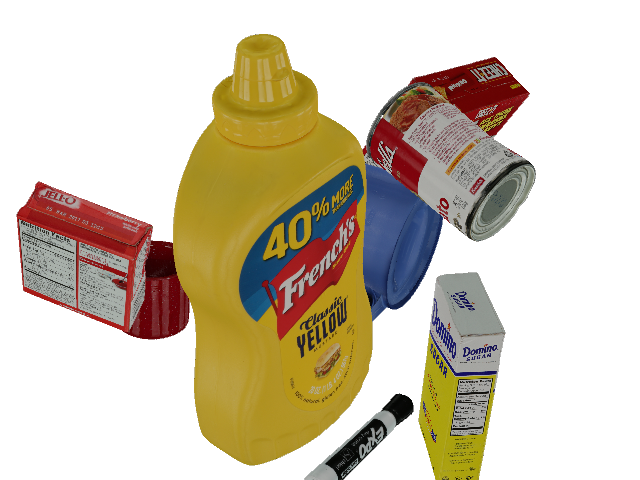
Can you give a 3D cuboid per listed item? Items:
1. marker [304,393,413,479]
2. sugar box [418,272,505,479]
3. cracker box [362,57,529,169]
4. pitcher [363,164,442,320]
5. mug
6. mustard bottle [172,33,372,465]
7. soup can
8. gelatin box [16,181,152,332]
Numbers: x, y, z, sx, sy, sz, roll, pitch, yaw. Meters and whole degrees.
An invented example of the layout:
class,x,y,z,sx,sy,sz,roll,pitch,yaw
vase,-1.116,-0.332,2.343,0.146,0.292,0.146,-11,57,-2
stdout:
class,x,y,z,sx,sy,sz,roll,pitch,yaw
marker,0.031,0.144,0.761,0.020,0.020,0.120,0,22,39
sugar box,0.123,0.126,0.960,0.048,0.176,0.093,-4,33,-7
cracker box,0.117,-0.104,1.225,0.163,0.072,0.214,-23,-23,-45
pitcher,-0.009,-0.021,1.086,0.243,0.145,0.149,20,26,22
mug,-0.195,0.052,1.192,0.093,0.081,0.117,-20,35,-39
mustard bottle,-0.018,0.002,0.455,0.058,0.192,0.096,27,47,33
soup can,0.091,-0.055,0.747,0.102,0.069,0.068,42,23,27
gelatin box,-0.142,0.011,0.644,0.073,0.030,0.089,21,-36,2
